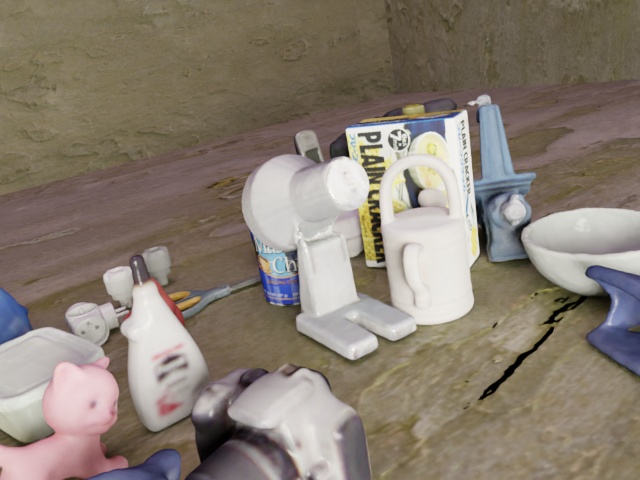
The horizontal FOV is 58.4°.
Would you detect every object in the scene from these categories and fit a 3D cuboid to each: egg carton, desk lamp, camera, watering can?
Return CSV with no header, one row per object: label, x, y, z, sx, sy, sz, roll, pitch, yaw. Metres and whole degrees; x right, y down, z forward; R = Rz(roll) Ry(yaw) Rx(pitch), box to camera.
egg carton,0.034,-0.012,0.942,0.151,0.069,0.107,-19,20,-24
desk lamp,0.006,0.002,0.684,0.118,0.214,0.202,-21,21,-29
camera,-0.055,0.160,0.430,0.142,0.101,0.137,5,24,38
watering can,0.123,-0.010,0.688,0.101,0.194,0.172,-10,18,0

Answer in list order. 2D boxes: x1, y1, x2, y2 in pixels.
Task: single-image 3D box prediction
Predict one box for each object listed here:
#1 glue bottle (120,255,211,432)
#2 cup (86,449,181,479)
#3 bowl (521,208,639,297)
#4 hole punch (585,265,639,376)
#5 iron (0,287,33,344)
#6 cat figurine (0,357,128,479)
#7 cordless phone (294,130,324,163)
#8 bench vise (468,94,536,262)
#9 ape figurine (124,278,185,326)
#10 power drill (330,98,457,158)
glue bottle,-0.159,0.096,0.560,0.078,0.173,0.037,-26,24,-39
cup,-0.118,0.199,0.356,0.091,0.095,0.118,-2,20,23
bowl,0.327,0.021,0.677,0.167,0.075,0.167,-9,18,3
hole punch,0.313,0.063,0.532,0.101,0.091,0.108,-14,19,-11
iron,-0.452,0.116,0.710,0.119,0.141,0.257,-14,19,-11
cat figurine,-0.221,0.160,0.492,0.067,0.118,0.128,7,25,41
cordless phone,0.017,-0.130,1.116,0.093,0.185,0.148,8,26,43
bench vise,0.264,-0.093,0.818,0.121,0.220,0.207,-14,19,-10
ape figurine,-0.214,0.092,0.730,0.076,0.092,0.077,-26,24,-38
power drill,0.138,-0.128,1.007,0.229,0.209,0.075,-11,19,-3
